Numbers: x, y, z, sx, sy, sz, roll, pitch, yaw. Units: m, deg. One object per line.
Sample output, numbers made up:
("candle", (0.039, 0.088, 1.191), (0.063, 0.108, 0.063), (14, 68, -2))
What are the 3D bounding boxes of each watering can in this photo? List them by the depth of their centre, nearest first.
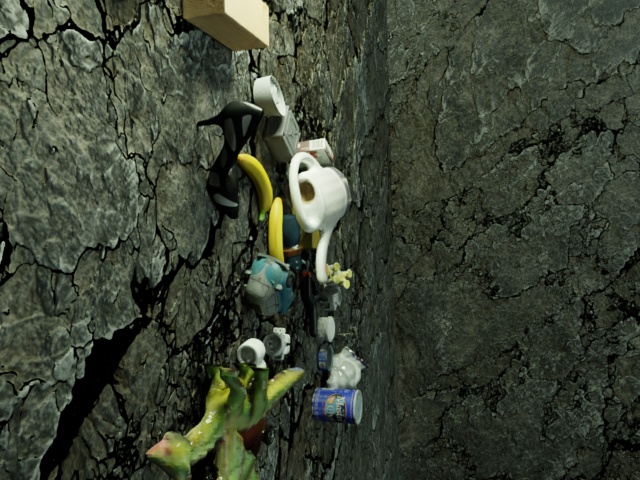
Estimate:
("watering can", (0.004, -0.070, 1.395), (0.103, 0.346, 0.227), (-10, 7, 33))

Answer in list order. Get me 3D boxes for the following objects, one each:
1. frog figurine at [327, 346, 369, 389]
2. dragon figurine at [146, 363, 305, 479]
("frog figurine", (0.071, 0.463, 1.767), (0.122, 0.136, 0.162), (-11, 30, 49))
("dragon figurine", (-0.144, 0.355, 0.967), (0.121, 0.246, 0.407), (-10, -19, 34))
